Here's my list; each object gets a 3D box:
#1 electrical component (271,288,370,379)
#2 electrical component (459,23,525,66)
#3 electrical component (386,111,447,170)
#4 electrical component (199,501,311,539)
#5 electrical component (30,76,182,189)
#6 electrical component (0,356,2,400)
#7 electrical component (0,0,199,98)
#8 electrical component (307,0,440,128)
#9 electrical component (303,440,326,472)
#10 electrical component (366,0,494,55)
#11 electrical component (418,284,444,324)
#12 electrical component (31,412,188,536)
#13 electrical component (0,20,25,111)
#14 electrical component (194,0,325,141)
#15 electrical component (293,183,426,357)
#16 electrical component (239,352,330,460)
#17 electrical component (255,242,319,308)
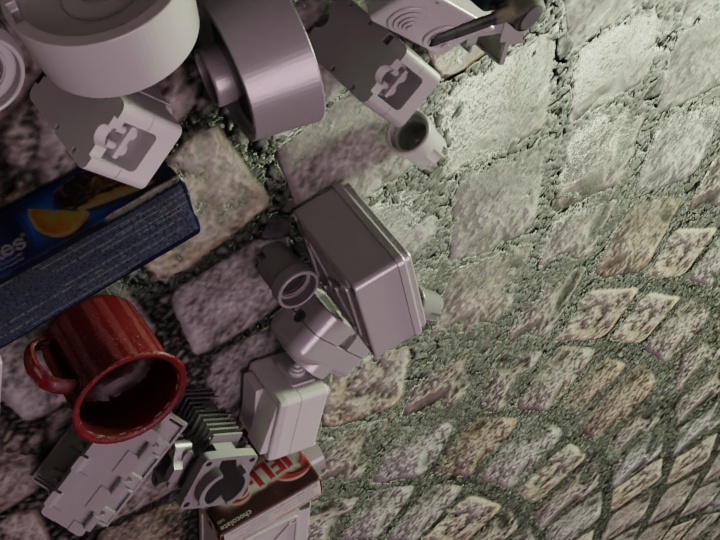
[{"bbox_3d":[-0.034,0.060,0.991,0.059,0.053,0.095,-48,144,8],"label":"electrical component"},{"bbox_3d":[0.100,-0.206,0.851,0.064,0.042,0.081,-15,136,-30],"label":"electrical component"},{"bbox_3d":[0.049,-0.108,0.907,0.040,0.040,0.046,-47,150,7],"label":"electrical component"},{"bbox_3d":[-0.112,0.275,1.142,0.109,0.056,0.108,-21,139,-27],"label":"electrical component"},{"bbox_3d":[-0.158,-0.098,0.679,0.056,0.089,0.050,19,113,-51],"label":"electrical component"},{"bbox_3d":[-0.296,0.087,0.777,0.056,0.050,0.089,-14,136,-34],"label":"electrical component"},{"bbox_3d":[-0.146,-0.149,0.627,0.108,0.108,0.060,-33,150,-13],"label":"electrical component"},{"bbox_3d":[0.009,-0.151,0.781,0.050,0.089,0.056,-50,144,11],"label":"electrical component"},{"bbox_3d":[-0.081,0.204,1.107,0.081,0.043,0.043,-26,141,-21],"label":"electrical component"},{"bbox_3d":[0.042,-0.206,0.749,0.048,0.099,0.100,-25,156,34],"label":"electrical component"},{"bbox_3d":[0.057,0.034,1.065,0.040,0.040,0.046,-52,149,14],"label":"electrical component"},{"bbox_3d":[-0.214,0.159,0.907,0.079,0.063,0.121,36,103,-12],"label":"electrical component"},{"bbox_3d":[-0.227,-0.124,0.616,0.058,0.057,0.078,-43,145,1],"label":"electrical component"},{"bbox_3d":[-0.074,-0.137,0.708,0.060,0.108,0.108,-25,142,-13],"label":"electrical component"},{"bbox_3d":[0.000,0.000,0.915,0.056,0.108,0.108,-31,143,-11],"label":"electrical component"},{"bbox_3d":[-0.075,0.123,1.012,0.061,0.061,0.096,-14,136,-32],"label":"electrical component"},{"bbox_3d":[-0.063,0.003,0.912,0.040,0.046,0.040,-25,141,-22],"label":"electrical component"}]
